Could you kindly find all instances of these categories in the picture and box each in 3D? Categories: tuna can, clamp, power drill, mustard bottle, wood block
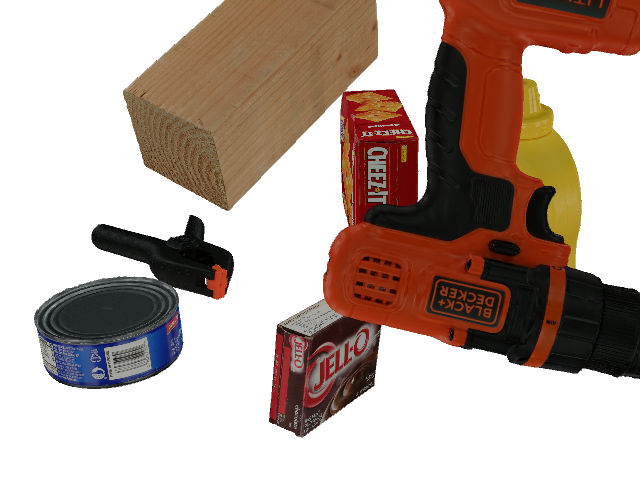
[{"bbox_3d":[-0.126,0.055,0.642,0.086,0.034,0.086,-4,23,1],"label":"tuna can"},{"bbox_3d":[-0.130,0.011,1.035,0.120,0.039,0.172,-19,33,-39],"label":"clamp"},{"bbox_3d":[0.107,-0.033,0.508,0.184,0.188,0.057,12,4,-1],"label":"power drill"},{"bbox_3d":[0.141,-0.020,0.747,0.058,0.192,0.096,-16,29,-22],"label":"mustard bottle"},{"bbox_3d":[-0.049,-0.135,0.852,0.091,0.205,0.090,28,-30,24],"label":"wood block"}]

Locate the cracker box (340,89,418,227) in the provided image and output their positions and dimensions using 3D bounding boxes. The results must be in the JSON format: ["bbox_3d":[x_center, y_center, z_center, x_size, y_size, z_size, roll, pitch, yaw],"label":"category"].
[{"bbox_3d":[0.063,-0.063,1.175,0.072,0.164,0.213,-3,21,-1],"label":"cracker box"}]

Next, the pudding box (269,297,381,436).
[{"bbox_3d":[0.006,0.094,0.868,0.039,0.090,0.113,19,26,27],"label":"pudding box"}]
